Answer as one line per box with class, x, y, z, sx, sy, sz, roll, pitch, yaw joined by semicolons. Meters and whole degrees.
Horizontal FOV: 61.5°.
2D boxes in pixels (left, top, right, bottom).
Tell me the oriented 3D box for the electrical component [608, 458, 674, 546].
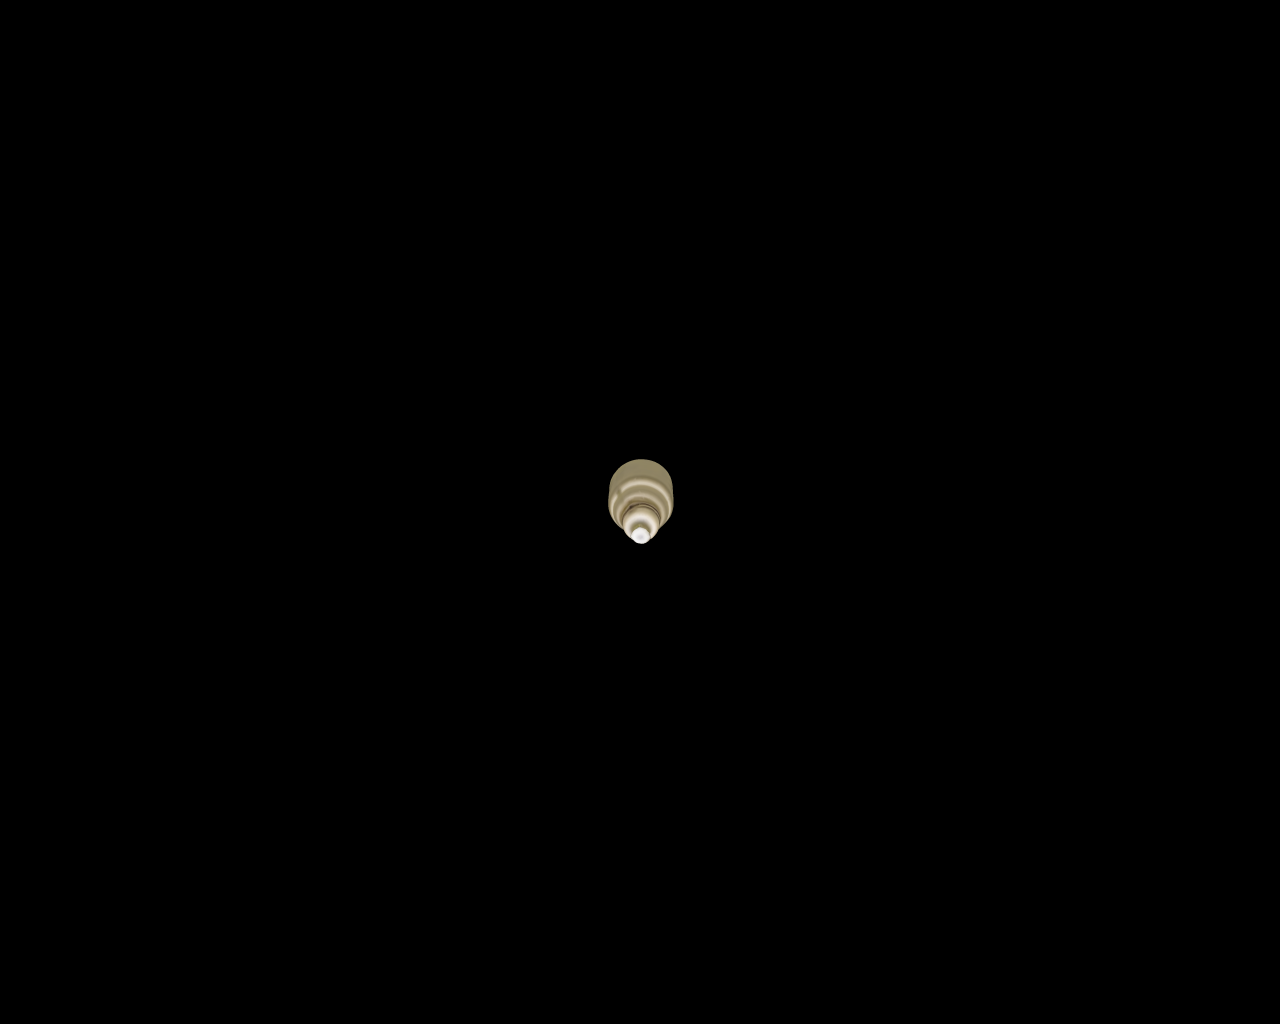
electrical component;0.001;-0.003;0.650;0.040;0.040;0.078;0;25;0
